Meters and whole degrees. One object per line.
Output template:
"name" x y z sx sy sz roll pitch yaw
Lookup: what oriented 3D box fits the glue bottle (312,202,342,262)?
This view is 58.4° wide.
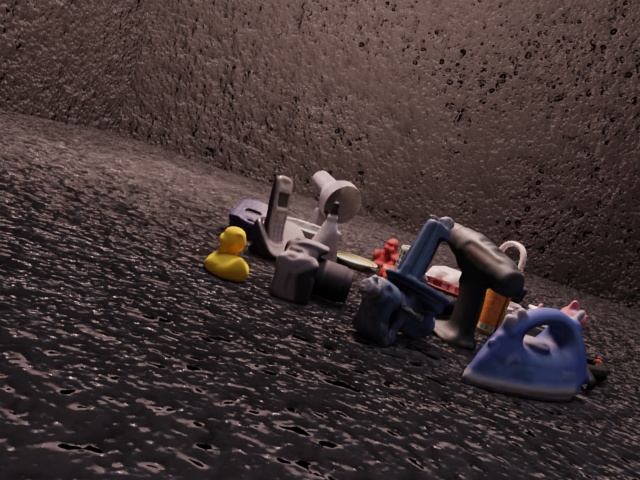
"glue bottle" 0.011 0.004 1.180 0.078 0.173 0.037 11 10 -40

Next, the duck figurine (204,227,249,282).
"duck figurine" -0.156 0.020 1.013 0.078 0.086 0.104 13 9 -32

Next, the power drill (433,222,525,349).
"power drill" 0.274 0.086 1.079 0.076 0.208 0.228 14 9 -29

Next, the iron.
"iron" 0.335 0.166 0.909 0.259 0.141 0.118 12 10 -37

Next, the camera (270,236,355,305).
"camera" -0.007 0.058 1.032 0.136 0.101 0.143 19 8 4

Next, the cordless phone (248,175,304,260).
"cordless phone" -0.075 -0.047 1.293 0.093 0.185 0.148 23 10 34

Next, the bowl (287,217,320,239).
"bowl" -0.043 -0.003 1.464 0.167 0.075 0.167 18 8 -2

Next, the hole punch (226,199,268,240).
"hole punch" -0.171 -0.052 1.458 0.108 0.091 0.101 19 8 9

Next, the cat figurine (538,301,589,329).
"cat figurine" 0.563 0.191 1.343 0.127 0.118 0.067 19 8 5

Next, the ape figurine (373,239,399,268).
"ape figurine" 0.198 0.040 1.652 0.076 0.092 0.077 12 10 -37

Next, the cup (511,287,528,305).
"cup" 0.480 0.156 1.479 0.091 0.095 0.118 19 8 5

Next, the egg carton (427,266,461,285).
"egg carton" 0.347 0.116 1.547 0.107 0.069 0.151 22 9 29

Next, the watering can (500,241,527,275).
"watering can" 0.508 0.097 1.587 0.100 0.194 0.173 23 9 33

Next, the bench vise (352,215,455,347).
"bench vise" 0.154 0.063 0.926 0.121 0.220 0.208 21 9 23

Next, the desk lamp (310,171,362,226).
"desk lamp" 0.010 -0.085 1.641 0.118 0.213 0.202 12 10 -35
